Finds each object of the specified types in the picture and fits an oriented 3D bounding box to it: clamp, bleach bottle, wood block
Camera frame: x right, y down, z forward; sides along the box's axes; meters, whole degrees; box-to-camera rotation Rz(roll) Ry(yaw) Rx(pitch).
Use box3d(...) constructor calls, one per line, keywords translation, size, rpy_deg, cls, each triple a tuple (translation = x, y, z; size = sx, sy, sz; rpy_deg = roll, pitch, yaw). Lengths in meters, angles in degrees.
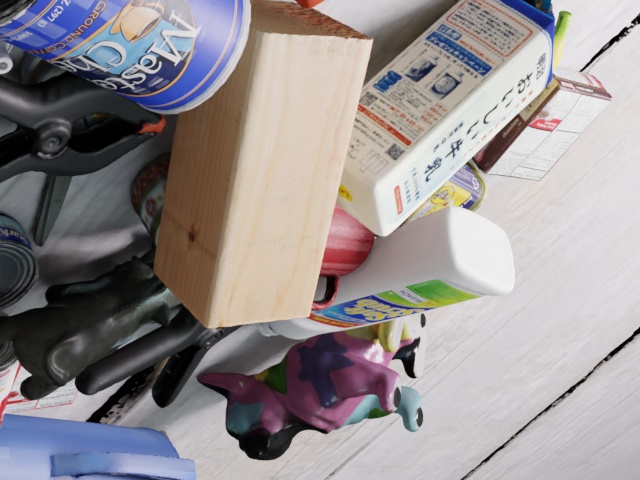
box3d(translation=(-0.185, -0.064, 0.682), size=(0.171, 0.039, 0.120), rpy_deg=(-1, 139, -38), cls="clamp")
box3d(translation=(-0.115, 0.080, 0.962), size=(0.210, 0.036, 0.164), rpy_deg=(-43, 160, 12), cls="clamp")
box3d(translation=(0.045, 0.044, 0.973), size=(0.251, 0.068, 0.102), rpy_deg=(-23, 149, 37), cls="bleach bottle")
box3d(translation=(-0.044, -0.054, 0.735), size=(0.090, 0.091, 0.206), rpy_deg=(-4, 119, -35), cls="wood block")

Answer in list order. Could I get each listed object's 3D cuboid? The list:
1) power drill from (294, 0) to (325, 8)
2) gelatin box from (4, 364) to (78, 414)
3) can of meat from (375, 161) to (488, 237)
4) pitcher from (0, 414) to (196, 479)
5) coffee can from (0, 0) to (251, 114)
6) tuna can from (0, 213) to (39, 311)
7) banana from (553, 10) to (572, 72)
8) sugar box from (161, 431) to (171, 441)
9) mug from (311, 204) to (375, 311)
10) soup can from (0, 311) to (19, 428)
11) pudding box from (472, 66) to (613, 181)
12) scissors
box3d(translation=(-0.020, -0.220, 0.619), size=(0.184, 0.057, 0.187), rpy_deg=(-31, 150, 4), cls="power drill")
box3d(translation=(-0.239, 0.110, 0.920), size=(0.073, 0.030, 0.089), rpy_deg=(-5, 139, -40), cls="gelatin box")
box3d(translation=(0.088, -0.039, 0.969), size=(0.102, 0.057, 0.083), rpy_deg=(-44, 145, 19), cls="can of meat")
box3d(translation=(-0.242, 0.222, 0.979), size=(0.242, 0.145, 0.149), rpy_deg=(24, 99, -51), cls="pitcher")
box3d(translation=(-0.121, -0.141, 0.598), size=(0.103, 0.103, 0.140), rpy_deg=(-43, 147, 18), cls="coffee can")
box3d(translation=(-0.251, 0.019, 0.776), size=(0.086, 0.034, 0.086), rpy_deg=(-22, 148, -15), cls="tuna can")
box3d(translation=(0.132, -0.123, 0.912), size=(0.198, 0.037, 0.069), rpy_deg=(-32, 130, -2), cls="banana")
box3d(translation=(-0.189, 0.284, 1.191), size=(0.093, 0.048, 0.176), rpy_deg=(-26, 150, -10), cls="sugar box")
box3d(translation=(-0.006, 0.001, 0.894), size=(0.093, 0.117, 0.081), rpy_deg=(-13, 168, 36), cls="mug")
box3d(translation=(-0.278, 0.109, 0.847), size=(0.068, 0.068, 0.102), rpy_deg=(-7, 141, -35), cls="soup can")
box3d(translation=(0.203, -0.107, 0.991), size=(0.089, 0.039, 0.114), rpy_deg=(2, 137, -44), cls="pudding box")
box3d(translation=(-0.185, -0.069, 0.729), size=(0.096, 0.016, 0.202), rpy_deg=(10, 129, -46), cls="scissors")
